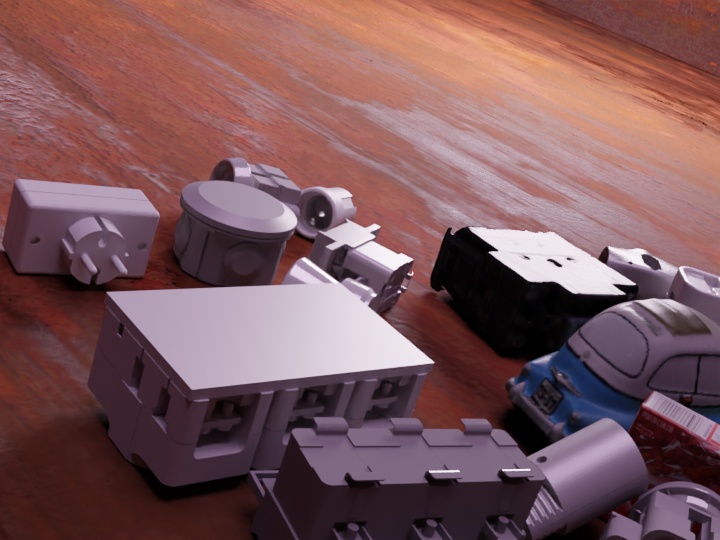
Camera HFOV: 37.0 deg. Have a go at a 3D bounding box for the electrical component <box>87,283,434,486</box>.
[{"bbox_3d":[-0.052,0.057,0.557,0.150,0.061,0.089,-2,29,-41],"label":"electrical component"}]

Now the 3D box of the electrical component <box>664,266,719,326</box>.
[{"bbox_3d":[0.292,0.044,0.865,0.095,0.059,0.053,18,22,-2],"label":"electrical component"}]

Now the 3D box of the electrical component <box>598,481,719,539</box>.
[{"bbox_3d":[0.159,0.141,0.533,0.078,0.058,0.057,24,25,11],"label":"electrical component"}]

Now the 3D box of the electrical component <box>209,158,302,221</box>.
[{"bbox_3d":[-0.084,-0.060,0.831,0.055,0.048,0.066,12,21,-36],"label":"electrical component"}]

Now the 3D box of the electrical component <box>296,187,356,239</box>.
[{"bbox_3d":[-0.028,-0.047,0.853,0.040,0.040,0.046,26,18,18],"label":"electrical component"}]

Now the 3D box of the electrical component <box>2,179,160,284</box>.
[{"bbox_3d":[-0.166,-0.016,0.660,0.083,0.047,0.076,3,27,-35],"label":"electrical component"}]

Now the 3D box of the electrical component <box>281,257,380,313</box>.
[{"bbox_3d":[-0.021,0.023,0.685,0.055,0.045,0.045,24,23,13],"label":"electrical component"}]

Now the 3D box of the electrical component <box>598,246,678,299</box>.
[{"bbox_3d":[0.243,0.006,0.937,0.077,0.043,0.079,18,22,0],"label":"electrical component"}]

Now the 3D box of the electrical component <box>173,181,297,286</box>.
[{"bbox_3d":[-0.087,-0.026,0.738,0.080,0.051,0.080,16,22,-7],"label":"electrical component"}]

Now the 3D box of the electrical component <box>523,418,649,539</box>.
[{"bbox_3d":[0.102,0.113,0.555,0.081,0.043,0.043,-23,37,-15],"label":"electrical component"}]

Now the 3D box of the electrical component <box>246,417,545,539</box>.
[{"bbox_3d":[0.020,0.107,0.494,0.121,0.063,0.078,5,25,-30],"label":"electrical component"}]

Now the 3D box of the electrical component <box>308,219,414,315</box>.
[{"bbox_3d":[0.000,0.000,0.762,0.064,0.042,0.081,29,25,16],"label":"electrical component"}]
